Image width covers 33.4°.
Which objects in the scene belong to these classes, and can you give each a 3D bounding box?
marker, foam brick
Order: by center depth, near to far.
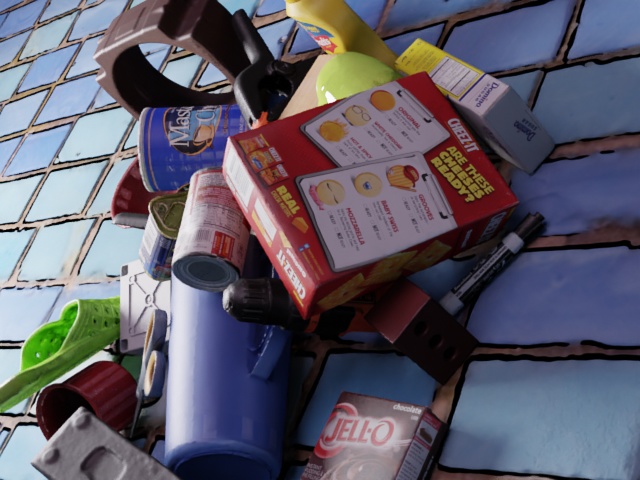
[{"bbox_3d":[0.089,0.078,0.931,0.053,0.078,0.051,-50,34,0],"label":"foam brick"},{"bbox_3d":[0.156,0.020,0.963,0.121,0.020,0.020,-46,35,6],"label":"marker"}]

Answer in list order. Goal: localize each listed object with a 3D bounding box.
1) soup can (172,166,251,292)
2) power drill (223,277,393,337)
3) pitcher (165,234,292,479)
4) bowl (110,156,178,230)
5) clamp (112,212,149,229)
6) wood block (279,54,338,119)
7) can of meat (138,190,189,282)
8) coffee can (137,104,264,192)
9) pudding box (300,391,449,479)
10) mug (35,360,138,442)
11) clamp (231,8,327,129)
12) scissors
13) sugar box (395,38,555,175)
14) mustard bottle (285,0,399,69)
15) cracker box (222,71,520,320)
[{"bbox_3d":[-0.100,-0.010,1.019,0.069,0.068,0.102,-19,48,36],"label":"soup can"},{"bbox_3d":[-0.007,0.001,1.002,0.057,0.184,0.187,129,141,-53],"label":"power drill"},{"bbox_3d":[-0.083,0.115,1.041,0.145,0.149,0.243,-6,51,7],"label":"pitcher"},{"bbox_3d":[-0.201,-0.069,1.407,0.162,0.055,0.162,-29,40,27],"label":"bowl"},{"bbox_3d":[-0.169,0.005,1.301,0.172,0.039,0.120,-17,88,22],"label":"clamp"},{"bbox_3d":[0.000,-0.097,1.182,0.090,0.090,0.206,14,68,52],"label":"wood block"},{"bbox_3d":[-0.138,-0.006,1.138,0.057,0.101,0.084,61,146,26],"label":"can of meat"},{"bbox_3d":[-0.138,-0.111,1.285,0.140,0.103,0.103,-2,48,5],"label":"coffee can"},{"bbox_3d":[0.045,0.182,0.915,0.114,0.039,0.090,2,59,49],"label":"pudding box"},{"bbox_3d":[-0.252,0.195,1.182,0.093,0.117,0.081,12,23,23],"label":"mug"},{"bbox_3d":[-0.037,-0.194,1.270,0.036,0.164,0.210,105,174,-46],"label":"clamp"},{"bbox_3d":[-0.180,0.163,1.104,0.096,0.016,0.202,-107,28,-54],"label":"scissors"},{"bbox_3d":[0.150,-0.135,1.052,0.048,0.093,0.176,-48,35,-1],"label":"sugar box"},{"bbox_3d":[0.017,-0.243,1.212,0.058,0.191,0.096,-49,35,-1],"label":"mustard bottle"},{"bbox_3d":[0.042,-0.044,0.958,0.213,0.072,0.164,-22,67,-24],"label":"cracker box"}]
